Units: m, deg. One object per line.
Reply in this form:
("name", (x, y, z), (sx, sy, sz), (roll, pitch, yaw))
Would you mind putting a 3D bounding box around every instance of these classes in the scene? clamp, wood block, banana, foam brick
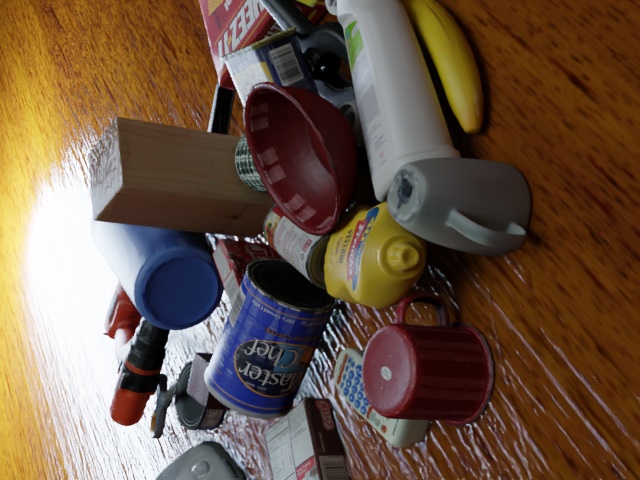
("clamp", (-0.127, -0.106, 1.351), (0.120, 0.039, 0.172), (-113, 37, -44))
("wood block", (-0.151, -0.068, 1.224), (0.091, 0.205, 0.090), (-39, 52, 48))
("clamp", (-0.004, -0.199, 1.129), (0.210, 0.036, 0.164), (18, 129, 48))
("banana", (0.111, -0.179, 1.001), (0.198, 0.037, 0.070), (-119, 23, -46))
("foam brick", (-0.105, 0.163, 1.229), (0.053, 0.078, 0.051), (24, 104, 55))

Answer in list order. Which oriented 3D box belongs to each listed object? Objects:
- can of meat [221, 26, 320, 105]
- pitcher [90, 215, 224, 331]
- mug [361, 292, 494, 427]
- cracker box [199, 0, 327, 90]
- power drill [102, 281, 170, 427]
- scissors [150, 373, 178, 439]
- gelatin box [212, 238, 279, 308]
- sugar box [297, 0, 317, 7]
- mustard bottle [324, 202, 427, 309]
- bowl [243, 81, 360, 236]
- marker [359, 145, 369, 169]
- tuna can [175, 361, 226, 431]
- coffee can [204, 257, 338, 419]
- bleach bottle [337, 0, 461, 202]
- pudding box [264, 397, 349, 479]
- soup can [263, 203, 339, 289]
("can of meat", (-0.051, -0.171, 1.131), (0.102, 0.057, 0.084), (-4, 111, 59))
("pitcher", (-0.196, 0.025, 1.331), (0.145, 0.149, 0.243), (-65, 28, 11))
("mug", (0.090, 0.104, 0.932), (0.093, 0.081, 0.117), (-14, 73, 56))
("cracker box", (-0.081, -0.310, 1.287), (0.164, 0.072, 0.214), (-47, 48, 43))
("power drill", (-0.249, 0.129, 1.443), (0.188, 0.057, 0.185), (-109, 38, -54))
("scissors", (-0.201, 0.193, 1.386), (0.202, 0.016, 0.096), (115, 155, -52))
("gelatin box", (-0.075, 0.040, 1.210), (0.030, 0.073, 0.089), (-58, 39, 32))
("sugar box", (-0.001, -0.317, 1.119), (0.176, 0.048, 0.093), (-86, 20, -60))
("mustard bottle", (0.054, 0.014, 0.972), (0.192, 0.058, 0.096), (-178, 107, -77))
("bowl", (-0.009, -0.088, 1.048), (0.162, 0.055, 0.162), (43, 148, 36))
("marker", (0.025, -0.105, 1.132), (0.121, 0.020, 0.020), (44, 121, 51))
("tuna can", (-0.148, 0.194, 1.330), (0.086, 0.033, 0.086), (-16, 71, 55))
("coffee can", (-0.053, 0.104, 1.136), (0.103, 0.102, 0.140), (51, 126, 48))
("bleach bottle", (0.061, -0.168, 0.997), (0.103, 0.068, 0.251), (131, 128, -69))
("pudding box", (-0.014, 0.233, 1.111), (0.090, 0.039, 0.113), (-47, 45, 44))
("soup can", (-0.007, 0.001, 1.117), (0.102, 0.068, 0.068), (39, 117, 53))
